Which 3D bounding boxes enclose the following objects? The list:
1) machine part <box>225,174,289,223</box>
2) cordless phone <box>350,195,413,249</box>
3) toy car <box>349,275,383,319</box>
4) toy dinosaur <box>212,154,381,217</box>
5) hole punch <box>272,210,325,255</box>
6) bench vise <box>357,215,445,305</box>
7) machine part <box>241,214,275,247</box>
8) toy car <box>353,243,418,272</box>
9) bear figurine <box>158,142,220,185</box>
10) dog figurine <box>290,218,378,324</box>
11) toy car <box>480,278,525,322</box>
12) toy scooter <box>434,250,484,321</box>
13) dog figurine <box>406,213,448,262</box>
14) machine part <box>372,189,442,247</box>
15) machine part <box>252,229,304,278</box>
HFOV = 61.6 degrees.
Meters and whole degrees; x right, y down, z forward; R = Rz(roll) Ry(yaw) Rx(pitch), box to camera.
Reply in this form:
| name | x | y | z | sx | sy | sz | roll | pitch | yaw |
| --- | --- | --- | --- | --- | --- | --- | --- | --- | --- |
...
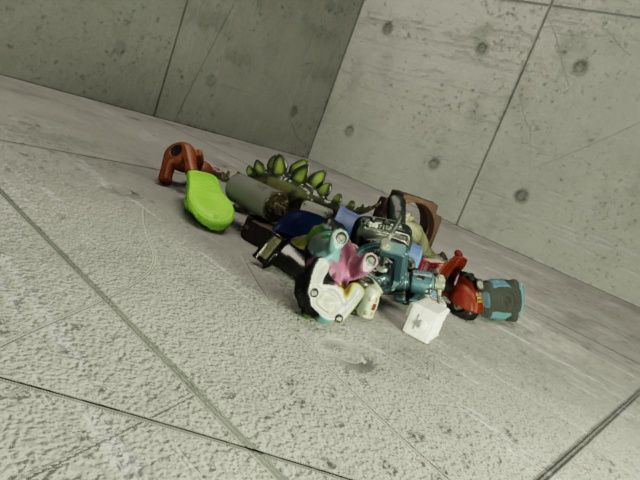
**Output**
| name | x | y | z | sx | sy | sz | roll | pitch | yaw |
| --- | --- | --- | --- | --- | --- | --- | --- | --- | --- |
| machine part | -0.154 | -0.104 | 1.298 | 0.079 | 0.079 | 0.244 | 9 | 14 | -44 |
| cordless phone | 0.149 | -0.041 | 1.287 | 0.147 | 0.184 | 0.088 | 11 | -31 | -8 |
| toy car | 0.054 | 0.085 | 1.059 | 0.056 | 0.073 | 0.202 | 9 | 16 | -30 |
| toy dinosaur | -0.075 | -0.124 | 1.476 | 0.472 | 0.198 | 0.105 | 20 | 15 | 5 |
| hole punch | -0.039 | -0.012 | 1.158 | 0.116 | 0.092 | 0.142 | 40 | 43 | 1 |
| bench vise | 0.154 | 0.062 | 1.104 | 0.224 | 0.129 | 0.240 | 16 | -25 | 13 |
| machine part | -0.098 | -0.013 | 1.285 | 0.179 | 0.056 | 0.179 | 18 | 12 | -4 |
| toy car | 0.126 | 0.062 | 1.234 | 0.202 | 0.089 | 0.053 | 15 | 50 | -12 |
| bear figurine | -0.373 | -0.193 | 1.554 | 0.120 | 0.132 | 0.195 | -11 | -26 | 10 |
| dog figurine | 0.002 | 0.047 | 0.975 | 0.108 | 0.191 | 0.219 | 31 | -8 | -20 |
| toy car | 0.435 | 0.152 | 1.366 | 0.161 | 0.109 | 0.103 | 2 | -4 | -25 |
| toy scooter | 0.337 | 0.102 | 1.303 | 0.075 | 0.135 | 0.184 | 15 | 15 | -32 |
| dog figurine | 0.297 | 0.018 | 1.547 | 0.190 | 0.172 | 0.121 | 7 | 27 | -23 |
| machine part | 0.254 | -0.042 | 1.639 | 0.201 | 0.200 | 0.087 | 15 | 11 | -25 |
| machine part | -0.064 | 0.042 | 1.080 | 0.139 | 0.084 | 0.039 | 32 | -13 | 13 |
